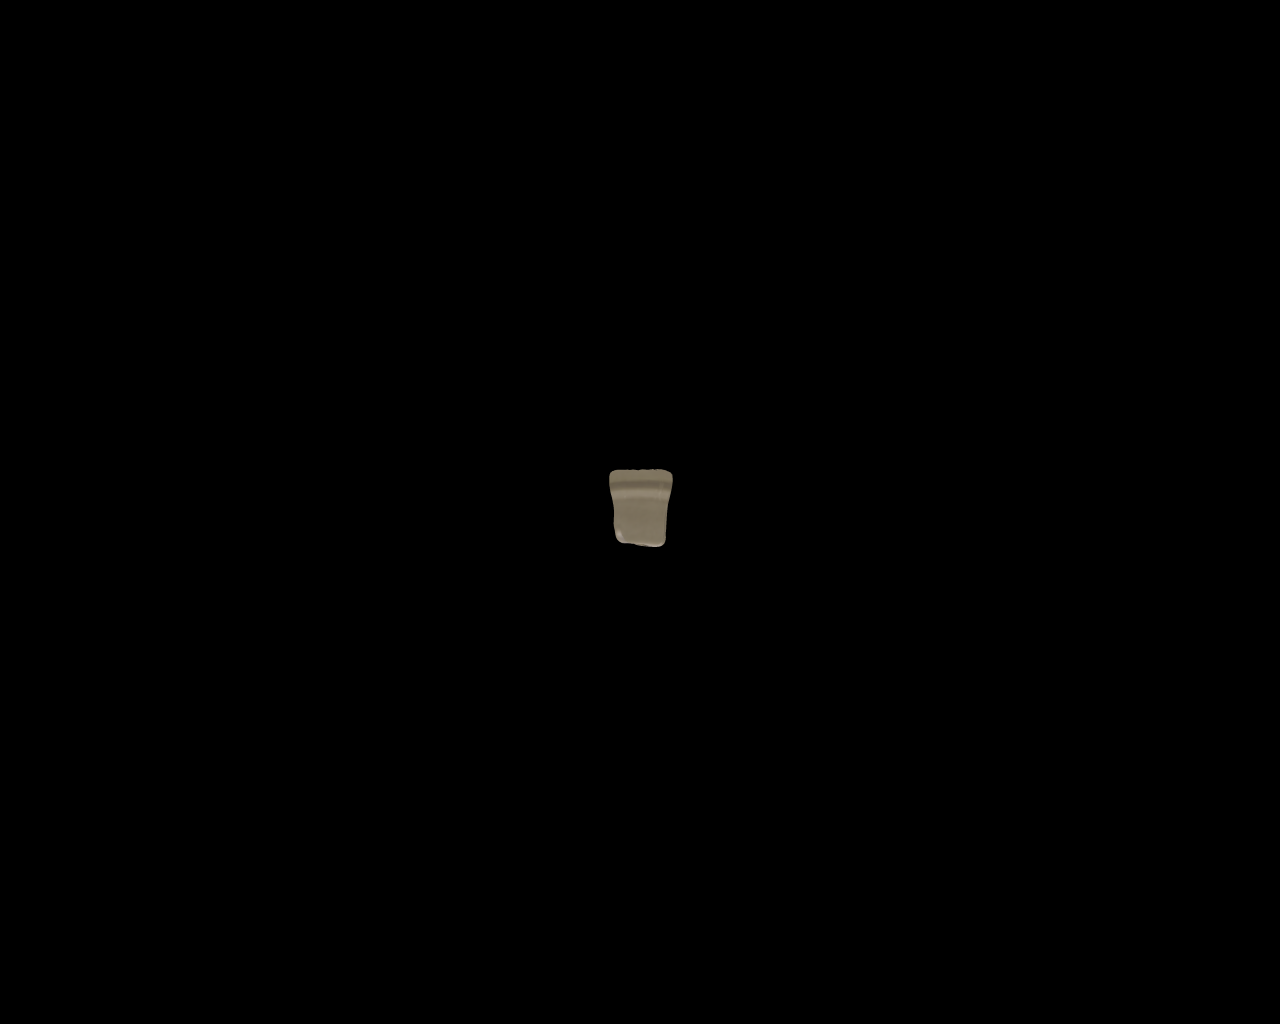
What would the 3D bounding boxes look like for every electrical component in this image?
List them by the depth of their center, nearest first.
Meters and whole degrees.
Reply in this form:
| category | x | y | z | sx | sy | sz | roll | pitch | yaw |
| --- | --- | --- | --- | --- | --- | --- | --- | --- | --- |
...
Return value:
| category | x | y | z | sx | sy | sz | roll | pitch | yaw |
| --- | --- | --- | --- | --- | --- | --- | --- | --- | --- |
| electrical component | 0.001 | -0.003 | 0.650 | 0.040 | 0.046 | 0.040 | 0 | -5 | 0 |
